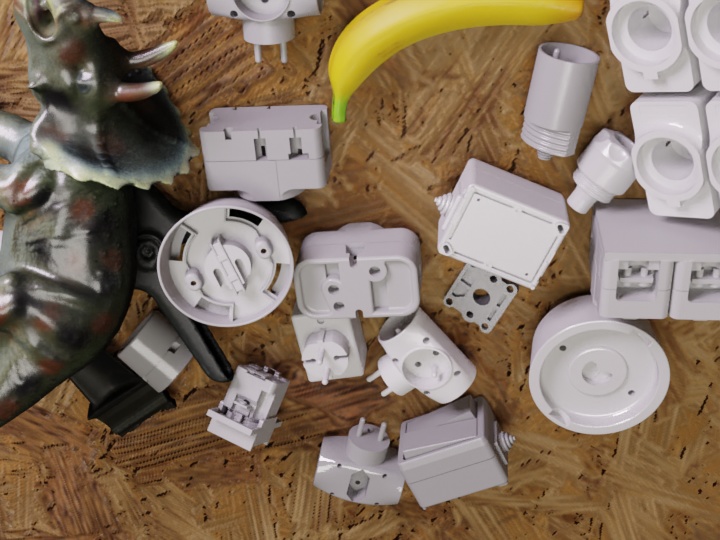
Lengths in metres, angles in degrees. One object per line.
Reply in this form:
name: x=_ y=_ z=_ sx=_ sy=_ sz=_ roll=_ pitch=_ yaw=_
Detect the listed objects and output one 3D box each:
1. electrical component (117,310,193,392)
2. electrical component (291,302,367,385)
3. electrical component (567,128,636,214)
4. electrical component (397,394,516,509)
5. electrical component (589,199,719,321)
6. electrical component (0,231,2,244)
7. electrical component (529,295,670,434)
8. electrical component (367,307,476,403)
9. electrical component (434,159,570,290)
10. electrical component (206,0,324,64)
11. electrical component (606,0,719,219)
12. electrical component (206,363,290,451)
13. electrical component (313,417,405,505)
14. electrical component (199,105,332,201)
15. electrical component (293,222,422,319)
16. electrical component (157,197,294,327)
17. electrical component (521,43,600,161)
electrical component: x=-0.170 y=0.067 z=0.904 sx=0.047 sy=0.055 sz=0.055 roll=40 pitch=116 yaw=-12
electrical component: x=-0.026 y=0.062 z=0.872 sx=0.047 sy=0.076 sz=0.065 roll=-8 pitch=118 yaw=10
electrical component: x=0.178 y=-0.070 z=0.794 sx=0.043 sy=0.043 sz=0.062 roll=29 pitch=120 yaw=-10
electrical component: x=0.084 y=0.151 z=0.918 sx=0.096 sy=0.061 sz=0.061 roll=-21 pitch=115 yaw=17
electrical component: x=0.250 y=-0.005 z=0.796 sx=0.150 sy=0.089 sz=0.061 roll=1 pitch=119 yaw=6
electrical component: x=-0.276 y=-0.009 z=0.881 sx=0.046 sy=0.040 sz=0.040 roll=10 pitch=120 yaw=-5
electrical component: x=0.189 y=0.070 z=0.862 sx=0.108 sy=0.060 sz=0.108 roll=3 pitch=120 yaw=4
electrical component: x=0.042 y=0.079 z=0.892 sx=0.079 sy=0.044 sz=0.077 roll=-35 pitch=110 yaw=23
electrical component: x=0.101 y=-0.039 z=0.809 sx=0.096 sy=0.061 sz=0.061 roll=21 pitch=119 yaw=-7
electrical component: x=-0.065 y=-0.183 z=0.756 sx=0.077 sy=0.044 sz=0.079 roll=1 pitch=120 yaw=6
electrical component: x=0.236 y=-0.125 z=0.719 sx=0.105 sy=0.060 sz=0.186 roll=7 pitch=126 yaw=41
electrical component: x=-0.092 y=0.114 z=0.911 sx=0.042 sy=0.081 sz=0.063 roll=22 pitch=93 yaw=13
electrical component: x=0.004 y=0.162 z=0.944 sx=0.077 sy=0.043 sz=0.079 roll=13 pitch=120 yaw=-1
electrical component: x=-0.069 y=-0.088 z=0.807 sx=0.089 sy=0.050 sz=0.055 roll=-1 pitch=119 yaw=7
electrical component: x=0.000 y=0.000 z=0.843 sx=0.095 sy=0.059 sz=0.053 roll=-2 pitch=119 yaw=8
electrical component: x=-0.099 y=-0.007 z=0.806 sx=0.099 sy=0.064 sz=0.099 roll=0 pitch=106 yaw=-2
electrical component: x=0.141 y=-0.117 z=0.771 sx=0.043 sy=0.043 sz=0.081 roll=9 pitch=120 yaw=1
